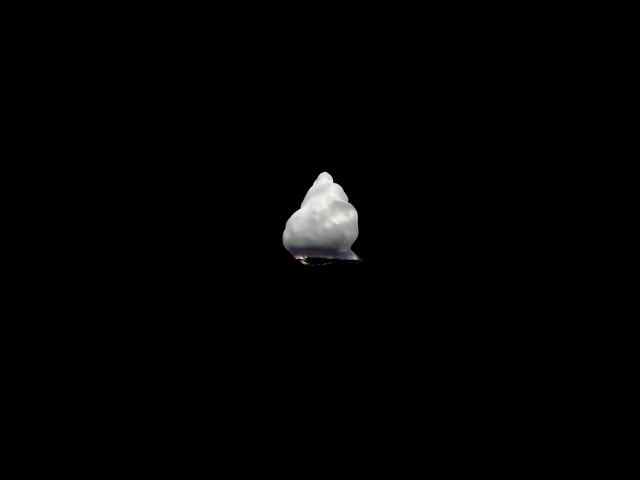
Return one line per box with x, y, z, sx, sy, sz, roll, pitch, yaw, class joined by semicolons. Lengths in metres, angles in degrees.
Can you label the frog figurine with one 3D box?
0.003;-0.043;0.850;0.122;0.161;0.136;10;-16;-38;frog figurine
